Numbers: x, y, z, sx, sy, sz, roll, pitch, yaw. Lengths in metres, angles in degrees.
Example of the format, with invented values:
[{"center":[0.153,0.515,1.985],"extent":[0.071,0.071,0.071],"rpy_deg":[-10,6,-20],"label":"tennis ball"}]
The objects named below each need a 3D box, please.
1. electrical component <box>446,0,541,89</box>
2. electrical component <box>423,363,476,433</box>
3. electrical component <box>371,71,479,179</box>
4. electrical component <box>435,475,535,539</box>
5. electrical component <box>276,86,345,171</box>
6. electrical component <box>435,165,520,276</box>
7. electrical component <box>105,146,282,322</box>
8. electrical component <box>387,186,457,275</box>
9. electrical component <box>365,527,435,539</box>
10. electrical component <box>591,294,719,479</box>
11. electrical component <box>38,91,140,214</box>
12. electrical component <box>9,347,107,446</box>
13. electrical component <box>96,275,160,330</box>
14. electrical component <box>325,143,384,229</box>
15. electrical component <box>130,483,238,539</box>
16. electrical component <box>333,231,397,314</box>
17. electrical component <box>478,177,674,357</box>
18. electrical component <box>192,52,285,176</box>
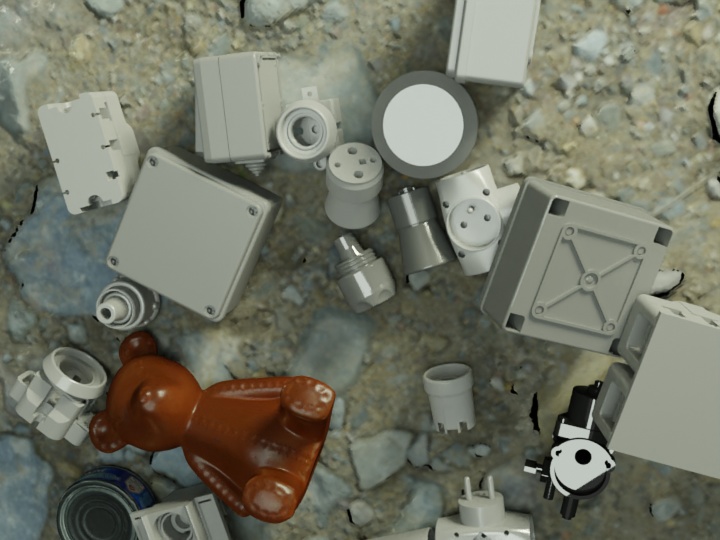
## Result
[{"center":[0.100,-0.187,0.768],"extent":[0.056,0.108,0.108],"rpy_deg":[9,102,8],"label":"electrical component"},{"center":[0.073,0.103,0.865],"extent":[0.040,0.040,0.046],"rpy_deg":[-7,106,13],"label":"electrical component"},{"center":[0.052,-0.112,0.822],"extent":[0.080,0.051,0.080],"rpy_deg":[2,101,12],"label":"electrical component"},{"center":[0.101,0.205,0.876],"extent":[0.077,0.043,0.079],"rpy_deg":[-6,99,13],"label":"electrical component"},{"center":[-0.038,-0.109,0.839],"extent":[0.048,0.055,0.066],"rpy_deg":[-5,100,13],"label":"electrical component"},{"center":[0.107,-0.043,0.827],"extent":[0.079,0.044,0.077],"rpy_deg":[-16,97,15],"label":"electrical component"},{"center":[-0.135,-0.031,0.875],"extent":[0.109,0.056,0.108],"rpy_deg":[26,105,6],"label":"electrical component"},{"center":[0.046,-0.033,0.844],"extent":[0.044,0.044,0.065],"rpy_deg":[-17,92,15],"label":"electrical component"},{"center":[0.032,0.261,0.901],"extent":[0.077,0.044,0.079],"rpy_deg":[-15,97,15],"label":"electrical component"},{"center":[0.278,0.095,0.787],"extent":[0.186,0.060,0.105],"rpy_deg":[16,104,-7],"label":"electrical component"},{"center":[-0.217,-0.097,0.880],"extent":[0.050,0.056,0.089],"rpy_deg":[-14,97,14],"label":"electrical component"},{"center":[-0.255,0.104,0.927],"extent":[0.078,0.058,0.057],"rpy_deg":[37,109,3],"label":"electrical component"},{"center":[-0.199,0.030,0.897],"extent":[0.048,0.062,0.048],"rpy_deg":[2,101,12],"label":"electrical component"},{"center":[-0.005,-0.065,0.834],"extent":[0.045,0.045,0.055],"rpy_deg":[17,146,9],"label":"electrical component"},{"center":[-0.137,0.251,0.926],"extent":[0.079,0.063,0.121],"rpy_deg":[-17,97,15],"label":"electrical component"},{"center":[0.000,0.000,0.859],"extent":[0.043,0.043,0.062],"rpy_deg":[-27,93,16],"label":"electrical component"},{"center":[0.158,-0.001,0.796],"extent":[0.109,0.056,0.108],"rpy_deg":[14,105,-19],"label":"electrical component"},{"center":[-0.095,-0.121,0.846],"extent":[0.061,0.062,0.096],"rpy_deg":[-3,100,13],"label":"electrical component"}]
